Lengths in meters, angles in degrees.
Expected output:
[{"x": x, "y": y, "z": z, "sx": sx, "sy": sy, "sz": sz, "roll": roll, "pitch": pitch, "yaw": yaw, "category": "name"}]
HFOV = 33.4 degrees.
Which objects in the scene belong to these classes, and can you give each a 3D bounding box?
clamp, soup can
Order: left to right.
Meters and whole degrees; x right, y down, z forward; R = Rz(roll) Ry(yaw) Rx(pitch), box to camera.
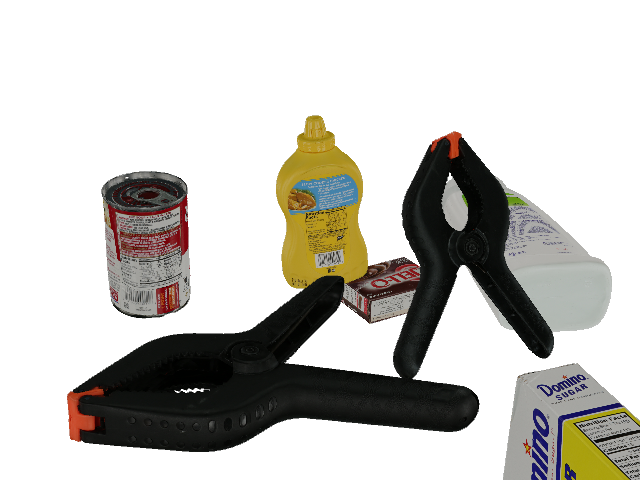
[{"x": -0.140, "y": 0.004, "z": 0.867, "sx": 0.068, "sy": 0.102, "sz": 0.068, "roll": 1, "pitch": 28, "yaw": -1, "category": "soup can"}, {"x": -0.039, "y": 0.071, "z": 0.602, "sx": 0.209, "sy": 0.036, "sz": 0.165, "roll": -7, "pitch": 25, "yaw": -19, "category": "clamp"}, {"x": 0.090, "y": 0.014, "z": 0.739, "sx": 0.120, "sy": 0.171, "sz": 0.039, "roll": -15, "pitch": -3, "yaw": -25, "category": "clamp"}]

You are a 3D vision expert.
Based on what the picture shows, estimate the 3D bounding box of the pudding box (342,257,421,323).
[{"x": 0.087, "y": 0.063, "z": 1.371, "sx": 0.113, "sy": 0.039, "sz": 0.090, "roll": -15, "pitch": 25, "yaw": -25, "category": "pudding box"}]

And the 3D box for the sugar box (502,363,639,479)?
[{"x": 0.150, "y": 0.144, "z": 0.513, "sx": 0.048, "sy": 0.093, "sz": 0.176, "roll": -9, "pitch": 27, "yaw": -22, "category": "sugar box"}]

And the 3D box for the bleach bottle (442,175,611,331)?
[{"x": 0.175, "y": -0.006, "z": 0.995, "sx": 0.102, "sy": 0.068, "sz": 0.251, "roll": -2, "pitch": 27, "yaw": -8, "category": "bleach bottle"}]

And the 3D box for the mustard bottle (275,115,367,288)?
[{"x": 0.000, "y": -0.044, "z": 1.181, "sx": 0.096, "sy": 0.192, "sz": 0.058, "roll": -9, "pitch": 25, "yaw": -10, "category": "mustard bottle"}]
